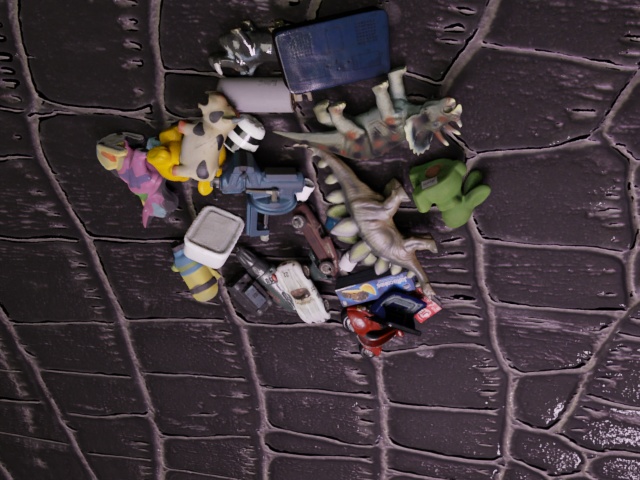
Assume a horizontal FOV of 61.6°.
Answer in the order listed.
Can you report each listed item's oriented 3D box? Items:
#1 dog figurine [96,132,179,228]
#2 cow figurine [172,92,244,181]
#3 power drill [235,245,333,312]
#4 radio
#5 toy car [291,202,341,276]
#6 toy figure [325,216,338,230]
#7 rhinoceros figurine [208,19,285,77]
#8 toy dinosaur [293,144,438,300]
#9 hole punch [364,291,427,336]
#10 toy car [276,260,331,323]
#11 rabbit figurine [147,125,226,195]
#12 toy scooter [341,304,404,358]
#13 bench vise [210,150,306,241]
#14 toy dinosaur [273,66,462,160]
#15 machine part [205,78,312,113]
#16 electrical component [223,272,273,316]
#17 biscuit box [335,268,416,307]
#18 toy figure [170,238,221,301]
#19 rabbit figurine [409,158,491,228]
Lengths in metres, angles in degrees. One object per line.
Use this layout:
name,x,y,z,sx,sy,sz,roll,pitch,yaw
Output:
dog figurine,-0.450,-0.144,1.339,0.192,0.108,0.219,8,122,6
cow figurine,-0.240,-0.222,1.165,0.127,0.085,0.194,13,102,-5
power drill,-0.083,0.076,1.402,0.207,0.086,0.231,-27,112,19
radio,0.027,-0.384,1.096,0.230,0.073,0.130,-14,118,-2
toy car,-0.003,-0.004,1.328,0.053,0.089,0.202,-26,104,24
toy figure,0.091,-0.033,1.321,0.154,0.058,0.064,17,116,0
rhinoceros figurine,-0.150,-0.411,1.158,0.190,0.073,0.111,-5,128,12
toy dinosaur,0.119,-0.055,1.241,0.198,0.105,0.471,-32,91,7
hole punch,0.197,0.184,1.363,0.142,0.116,0.092,18,80,-22
toy car,-0.041,0.135,1.357,0.074,0.056,0.201,-18,118,23
rabbit figurine,-0.295,-0.186,1.269,0.173,0.122,0.162,-8,127,23
toy scooter,0.146,0.237,1.448,0.135,0.075,0.183,-20,116,21
bench vise,-0.150,-0.090,1.271,0.224,0.129,0.240,-9,135,-19
toy dinosaur,0.112,-0.242,1.176,0.405,0.131,0.192,-17,113,26
machine part,-0.139,-0.323,1.195,0.243,0.079,0.079,3,119,10
electrical component,-0.190,0.143,1.429,0.114,0.134,0.058,47,71,-15
biscuit box,0.144,0.112,1.386,0.203,0.063,0.059,-17,115,19
toy figure,-0.342,0.084,1.450,0.082,0.089,0.180,-13,118,26
rabbit figurine,0.302,-0.106,1.228,0.159,0.121,0.170,-28,128,16
